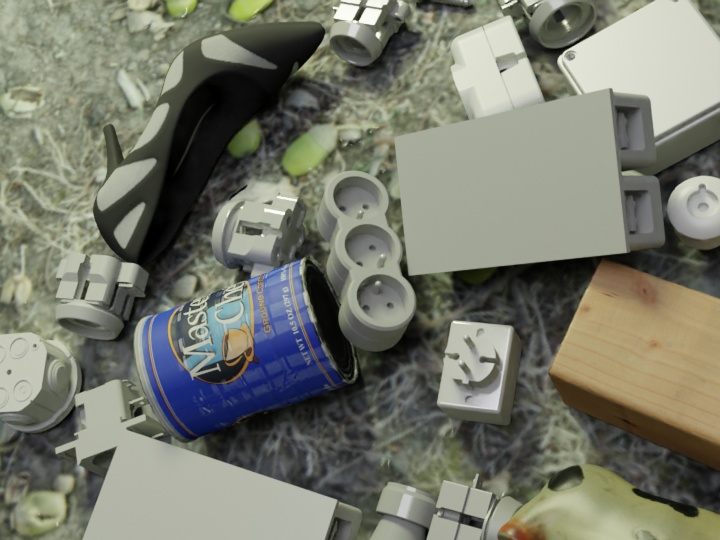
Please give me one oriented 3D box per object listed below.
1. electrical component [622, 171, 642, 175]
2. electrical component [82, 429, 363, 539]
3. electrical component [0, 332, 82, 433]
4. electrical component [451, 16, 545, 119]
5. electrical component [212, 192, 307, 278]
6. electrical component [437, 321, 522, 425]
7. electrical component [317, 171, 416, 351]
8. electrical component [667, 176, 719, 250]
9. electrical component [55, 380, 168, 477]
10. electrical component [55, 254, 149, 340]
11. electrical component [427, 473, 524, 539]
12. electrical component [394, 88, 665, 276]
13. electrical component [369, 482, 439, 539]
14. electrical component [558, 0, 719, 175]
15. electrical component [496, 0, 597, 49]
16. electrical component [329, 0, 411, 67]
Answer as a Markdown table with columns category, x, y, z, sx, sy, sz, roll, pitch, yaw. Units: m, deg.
| category | x | y | z | sx | sy | sz | roll | pitch | yaw |
| --- | --- | --- | --- | --- | --- | --- | --- | --- | --- |
| electrical component | 0.162 | -0.046 | 0.807 | 0.083 | 0.047 | 0.075 | 30 | 81 | 27 |
| electrical component | -0.102 | 0.196 | 0.785 | 0.186 | 0.060 | 0.105 | 13 | 76 | 26 |
| electrical component | -0.280 | 0.092 | 0.901 | 0.080 | 0.051 | 0.080 | -7 | 67 | 16 |
| electrical component | 0.110 | -0.147 | 0.863 | 0.059 | 0.053 | 0.095 | -21 | 63 | 10 |
| electrical component | -0.084 | -0.026 | 0.879 | 0.057 | 0.058 | 0.078 | 11 | 73 | 20 |
| electrical component | 0.083 | 0.068 | 0.770 | 0.047 | 0.076 | 0.065 | 5 | 70 | 21 |
| electrical component | 0.000 | 0.000 | 0.834 | 0.052 | 0.073 | 0.138 | -5 | 63 | -16 |
| electrical component | 0.245 | -0.034 | 0.764 | 0.048 | 0.062 | 0.048 | -7 | 67 | 17 |
| electrical component | -0.200 | 0.126 | 0.866 | 0.081 | 0.042 | 0.063 | -21 | 60 | 9 |
| electrical component | -0.223 | 0.024 | 0.907 | 0.078 | 0.058 | 0.057 | 3 | 67 | 20 |
| electrical component | 0.083 | 0.176 | 0.744 | 0.055 | 0.048 | 0.066 | 9 | 72 | 30 |
| electrical component | 0.118 | -0.057 | 0.768 | 0.186 | 0.060 | 0.105 | -6 | 89 | 44 |
| electrical component | 0.030 | 0.183 | 0.759 | 0.045 | 0.045 | 0.055 | 12 | 73 | 23 |
| electrical component | 0.224 | -0.138 | 0.818 | 0.109 | 0.056 | 0.108 | -29 | 62 | 6 |
| electrical component | 0.157 | -0.218 | 0.875 | 0.078 | 0.058 | 0.057 | -26 | 60 | 7 |
| electrical component | 0.003 | -0.211 | 0.932 | 0.066 | 0.048 | 0.055 | 16 | 67 | 25 |
